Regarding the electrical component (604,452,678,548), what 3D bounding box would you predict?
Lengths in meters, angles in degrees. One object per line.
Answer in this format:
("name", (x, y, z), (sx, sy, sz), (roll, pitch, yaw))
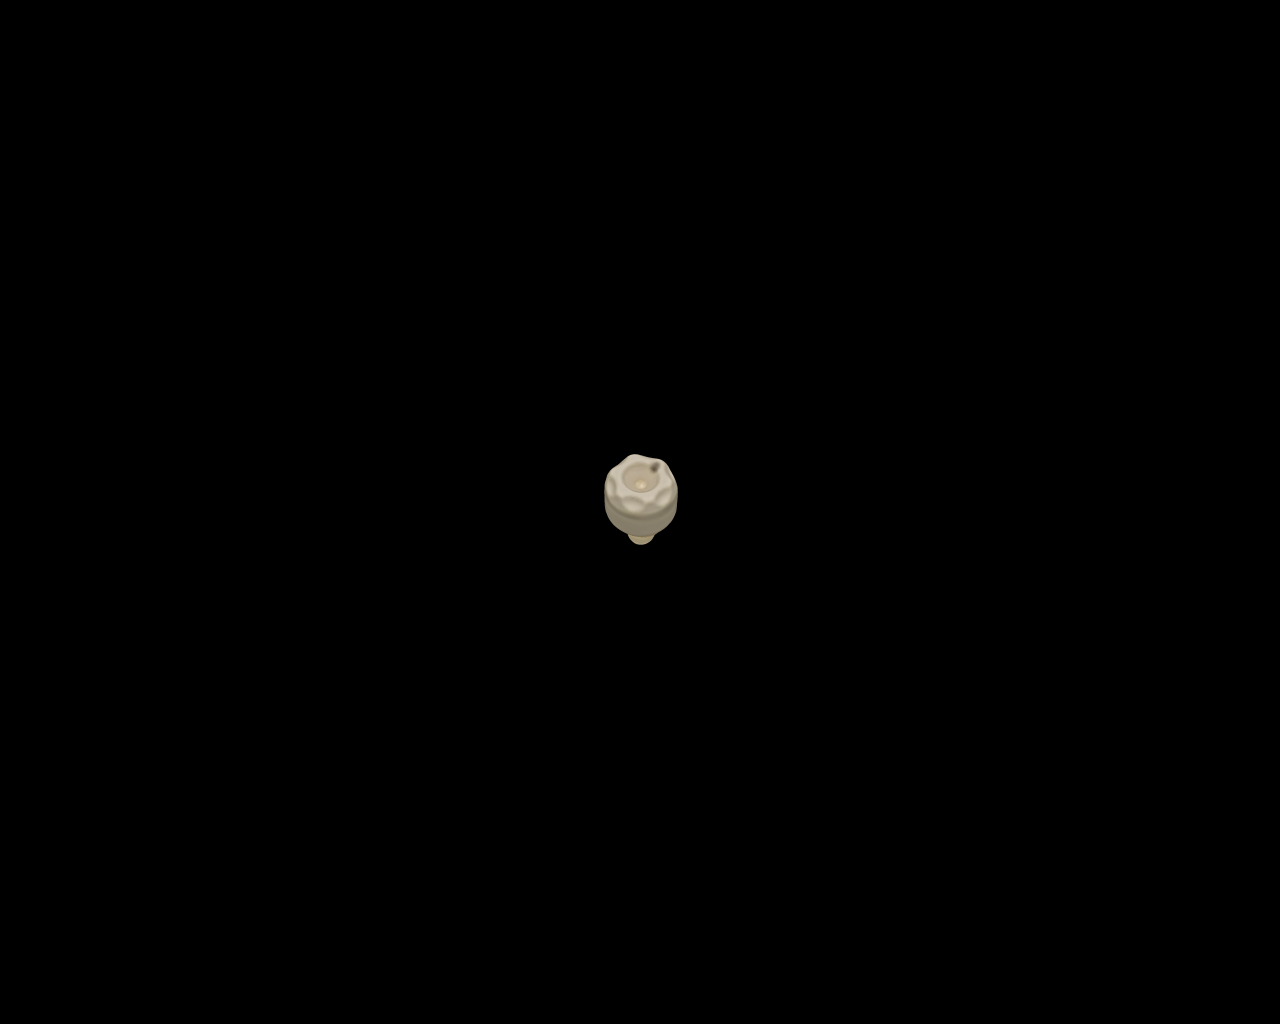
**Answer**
("electrical component", (0.001, -0.003, 0.650), (0.043, 0.043, 0.062), (0, -37, 0))
